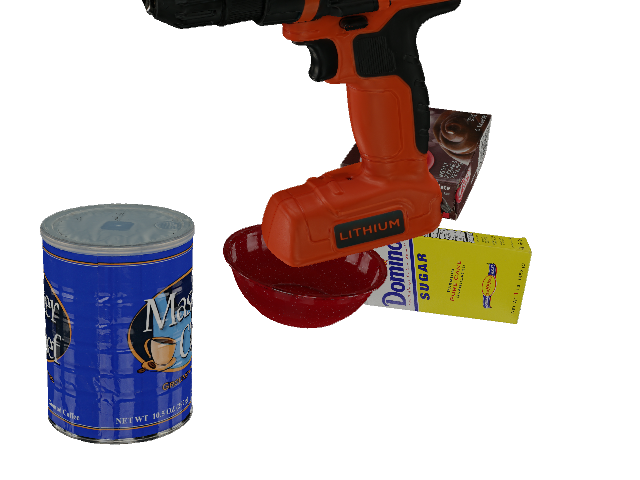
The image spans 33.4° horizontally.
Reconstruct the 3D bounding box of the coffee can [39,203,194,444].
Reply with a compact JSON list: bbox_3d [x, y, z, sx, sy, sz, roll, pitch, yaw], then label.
[{"bbox_3d":[-0.139,0.055,0.740,0.103,0.140,0.103,2,17,-1],"label":"coffee can"}]

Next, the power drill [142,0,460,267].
[{"bbox_3d":[0.002,-0.080,0.569,0.184,0.188,0.057,-13,35,-17],"label":"power drill"}]

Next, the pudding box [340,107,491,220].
[{"bbox_3d":[0.074,-0.063,0.813,0.090,0.039,0.113,10,33,17],"label":"pudding box"}]

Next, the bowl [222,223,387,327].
[{"bbox_3d":[-0.018,0.040,1.044,0.162,0.055,0.162,8,24,-4],"label":"bowl"}]

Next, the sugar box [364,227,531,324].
[{"bbox_3d":[0.138,0.035,1.189,0.176,0.093,0.048,6,22,-1],"label":"sugar box"}]
